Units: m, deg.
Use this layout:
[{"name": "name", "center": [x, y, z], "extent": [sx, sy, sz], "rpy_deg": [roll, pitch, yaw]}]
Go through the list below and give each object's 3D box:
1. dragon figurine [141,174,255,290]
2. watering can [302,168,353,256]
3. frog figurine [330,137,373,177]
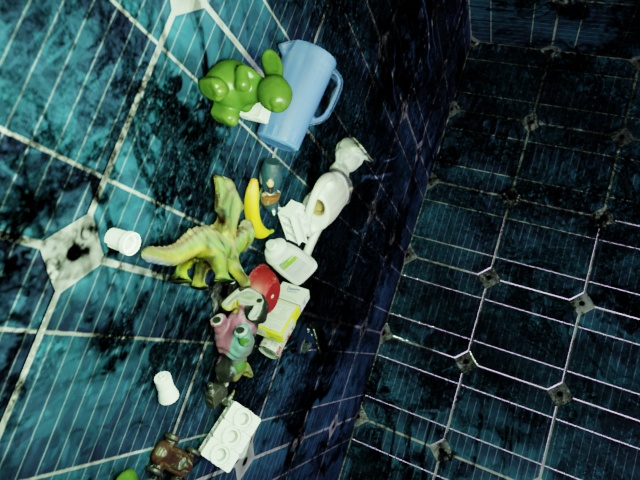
[{"name": "dragon figurine", "center": [-0.231, -0.023, 1.092], "extent": [0.405, 0.122, 0.246], "rpy_deg": [48, 42, -67]}, {"name": "watering can", "center": [0.005, -0.081, 1.610], "extent": [0.229, 0.104, 0.339], "rpy_deg": [-48, 158, -43]}, {"name": "frog figurine", "center": [0.078, -0.258, 1.705], "extent": [0.159, 0.123, 0.137], "rpy_deg": [-39, 169, 7]}]
